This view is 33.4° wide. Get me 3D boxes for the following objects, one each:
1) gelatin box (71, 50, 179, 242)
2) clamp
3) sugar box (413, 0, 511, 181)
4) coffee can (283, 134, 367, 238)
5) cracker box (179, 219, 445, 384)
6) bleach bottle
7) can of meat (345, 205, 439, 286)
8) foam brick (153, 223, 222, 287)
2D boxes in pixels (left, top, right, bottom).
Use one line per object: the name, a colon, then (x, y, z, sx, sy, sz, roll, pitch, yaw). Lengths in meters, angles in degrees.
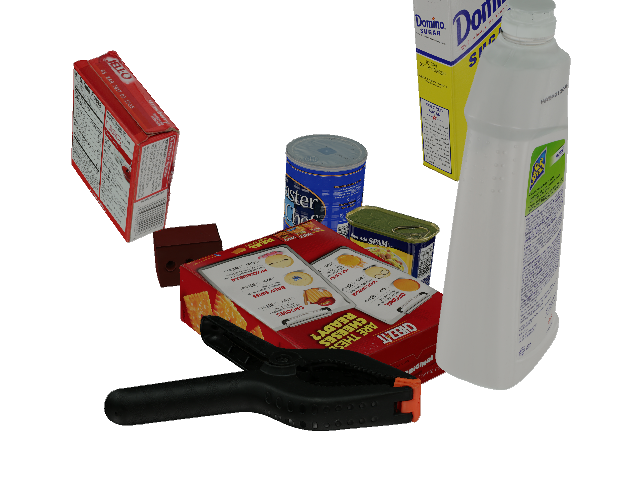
gelatin box: (-0.117, -0.055, 0.632, 0.030, 0.073, 0.089, -23, -30, -31)
clamp: (-0.029, 0.097, 0.773, 0.210, 0.036, 0.164, 3, 19, 12)
sugar box: (0.122, -0.144, 0.854, 0.093, 0.176, 0.048, -36, 49, -28)
coffee can: (0.004, -0.052, 1.366, 0.103, 0.140, 0.103, 3, 28, -2)
cracker box: (-0.002, 0.069, 0.969, 0.163, 0.072, 0.214, -20, 36, -36)
bleach bottle: (0.123, -0.031, 0.676, 0.068, 0.251, 0.102, 18, 35, 26)
can of meat: (0.076, 0.017, 1.182, 0.102, 0.084, 0.057, 17, 26, 27)
foam brick: (-0.154, 0.017, 1.245, 0.078, 0.053, 0.051, -7, 27, -9)
